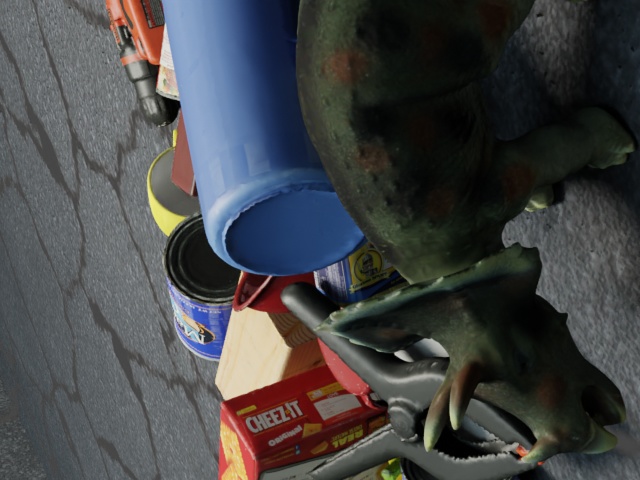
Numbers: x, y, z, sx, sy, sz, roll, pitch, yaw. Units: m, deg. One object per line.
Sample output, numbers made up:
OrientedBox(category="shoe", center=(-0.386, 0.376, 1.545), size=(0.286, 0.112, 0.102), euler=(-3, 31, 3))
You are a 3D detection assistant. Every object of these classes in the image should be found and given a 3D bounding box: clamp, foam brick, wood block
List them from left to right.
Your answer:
OrientedBox(category="foam brick", center=(-0.108, -0.086, 1.044), size=(0.051, 0.052, 0.078), euler=(30, 114, 53))
OrientedBox(category="wood block", center=(-0.029, 0.102, 0.997), size=(0.090, 0.090, 0.206), euler=(57, 152, 25))
OrientedBox(category="clamp", center=(0.062, 0.126, 0.733), size=(0.210, 0.036, 0.164), euler=(16, 123, 34))

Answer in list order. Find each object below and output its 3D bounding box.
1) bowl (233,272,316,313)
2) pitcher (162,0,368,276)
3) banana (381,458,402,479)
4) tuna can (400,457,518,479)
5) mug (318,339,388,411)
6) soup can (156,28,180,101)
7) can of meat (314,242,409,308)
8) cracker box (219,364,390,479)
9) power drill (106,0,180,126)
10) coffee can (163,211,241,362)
OrientedBox(category="bowl", center=(-0.006, 0.001, 0.856), size=(0.055, 0.162, 0.162), euler=(32, 157, -11))
OrientedBox(category="pitcher", center=(-0.029, -0.108, 0.693), size=(0.149, 0.145, 0.243), euler=(55, -161, -54))
OrientedBox(category="banana", center=(0.071, 0.218, 0.906), size=(0.037, 0.069, 0.198), euler=(31, 149, 29))
OrientedBox(category="tuna can", center=(0.103, 0.174, 0.785), size=(0.086, 0.086, 0.034), euler=(35, 140, 52))
OrientedBox(category="mug", center=(0.051, 0.080, 0.828), size=(0.093, 0.081, 0.117), euler=(34, 137, 52))
OrientedBox(category="soup can", center=(-0.109, -0.180, 0.956), size=(0.069, 0.068, 0.102), euler=(34, 121, 53))
OrientedBox(category="can of meat", center=(0.039, -0.009, 0.768), size=(0.058, 0.102, 0.084), euler=(29, 135, 54))
OrientedBox(category="cracker box", center=(-0.004, 0.201, 0.930), size=(0.072, 0.164, 0.214), euler=(53, 150, 38))
OrientedBox(category="power drill", center=(-0.172, -0.207, 1.082), size=(0.188, 0.057, 0.184), euler=(9, 119, 71))
OrientedBox(category="coffee can", center=(-0.098, 0.047, 1.053), size=(0.103, 0.102, 0.140), euler=(59, 164, 24))
